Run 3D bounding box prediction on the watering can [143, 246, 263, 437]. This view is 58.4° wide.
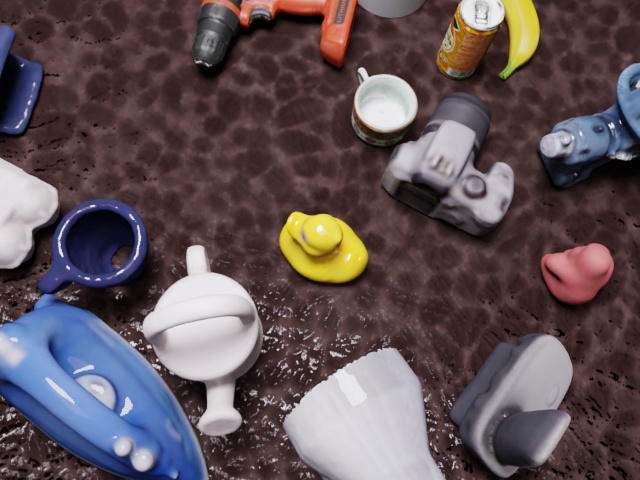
[{"bbox_3d":[-0.103,0.090,0.540,0.101,0.194,0.173,-32,79,-11],"label":"watering can"}]

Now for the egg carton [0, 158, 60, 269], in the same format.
[{"bbox_3d":[-0.365,-0.038,0.619,0.150,0.069,0.107,27,75,3],"label":"egg carton"}]

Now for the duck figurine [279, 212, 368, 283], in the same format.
[{"bbox_3d":[0.006,0.002,0.627,0.104,0.086,0.077,27,75,3],"label":"duck figurine"}]

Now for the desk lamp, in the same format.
[{"bbox_3d":[0.061,0.208,0.510,0.118,0.213,0.203,-30,79,-11],"label":"desk lamp"}]

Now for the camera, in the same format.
[{"bbox_3d":[0.162,-0.097,0.658,0.143,0.101,0.137,27,75,4],"label":"camera"}]

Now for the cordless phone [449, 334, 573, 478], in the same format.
[{"bbox_3d":[0.210,0.158,0.549,0.094,0.185,0.148,35,75,6],"label":"cordless phone"}]

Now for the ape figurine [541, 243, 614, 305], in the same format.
[{"bbox_3d":[0.293,0.030,0.638,0.078,0.092,0.076,17,74,1],"label":"ape figurine"}]

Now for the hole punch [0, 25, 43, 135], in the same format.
[{"bbox_3d":[-0.386,-0.182,0.645,0.101,0.091,0.109,8,74,-2],"label":"hole punch"}]

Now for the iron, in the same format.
[{"bbox_3d":[-0.212,0.157,0.541,0.258,0.141,0.119,37,76,6],"label":"iron"}]

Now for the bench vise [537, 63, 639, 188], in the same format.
[{"bbox_3d":[0.355,-0.130,0.620,0.207,0.219,0.121,-36,80,-12],"label":"bench vise"}]

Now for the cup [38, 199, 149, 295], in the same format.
[{"bbox_3d":[-0.228,0.022,0.600,0.118,0.095,0.091,-42,81,-13],"label":"cup"}]
